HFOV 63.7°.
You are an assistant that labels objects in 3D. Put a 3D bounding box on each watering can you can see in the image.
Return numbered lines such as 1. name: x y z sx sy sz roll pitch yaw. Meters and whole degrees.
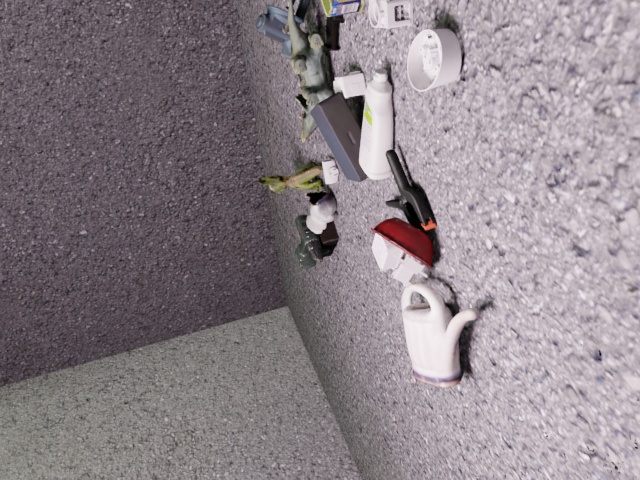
1. watering can: 0.252 0.209 1.098 0.348 0.104 0.224 -169 68 -78

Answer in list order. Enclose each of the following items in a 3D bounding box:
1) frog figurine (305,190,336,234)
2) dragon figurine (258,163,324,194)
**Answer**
1. frog figurine: 0.006 -0.095 1.885 0.139 0.124 0.156 30 141 50
2. dragon figurine: -0.120 -0.236 2.016 0.408 0.243 0.122 154 106 -80
